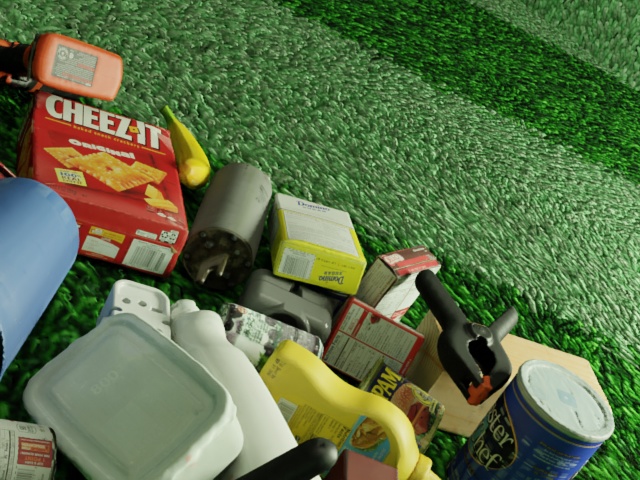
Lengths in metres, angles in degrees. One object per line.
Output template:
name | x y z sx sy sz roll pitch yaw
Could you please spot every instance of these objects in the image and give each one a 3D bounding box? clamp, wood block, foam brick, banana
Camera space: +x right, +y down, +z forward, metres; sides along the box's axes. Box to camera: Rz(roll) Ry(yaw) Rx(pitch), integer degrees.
clamp | 0.161 0.102 1.070 0.120 0.039 0.171 14 37 -17
clamp | -0.092 0.220 0.761 0.209 0.165 0.036 -8 36 -16
wood block | 0.194 0.159 1.144 0.205 0.090 0.091 19 30 -20
foam brick | 0.025 0.224 0.888 0.051 0.078 0.053 24 30 -13
banana | -0.159 -0.096 1.260 0.069 0.037 0.198 46 6 -30

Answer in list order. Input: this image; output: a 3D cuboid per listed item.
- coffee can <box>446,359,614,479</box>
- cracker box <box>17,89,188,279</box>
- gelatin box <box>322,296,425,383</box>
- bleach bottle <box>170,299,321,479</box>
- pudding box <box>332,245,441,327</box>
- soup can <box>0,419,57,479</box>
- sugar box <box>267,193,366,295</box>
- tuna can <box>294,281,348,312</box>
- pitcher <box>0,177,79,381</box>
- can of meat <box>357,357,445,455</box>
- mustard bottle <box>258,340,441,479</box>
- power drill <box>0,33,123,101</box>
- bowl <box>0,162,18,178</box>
coffee can | 0.200 0.200 1.025 0.102 0.140 0.103 23 28 -13
cracker box | -0.233 -0.065 1.129 0.164 0.072 0.214 17 29 -24
gelatin box | 0.053 0.111 1.105 0.089 0.073 0.030 28 4 -2
bleach bottle | -0.082 0.138 0.900 0.068 0.103 0.251 14 32 -34
pudding box | 0.070 0.060 1.165 0.039 0.114 0.089 47 32 23
soup can | -0.244 0.157 0.751 0.102 0.069 0.068 15 31 -28
sugar box | -0.008 0.002 1.174 0.093 0.048 0.176 16 14 -9
tuna can | 0.006 0.049 1.209 0.086 0.034 0.086 23 28 -13
pitcher | -0.279 0.023 0.850 0.145 0.149 0.242 31 19 -7
can of meat | 0.068 0.173 1.037 0.084 0.058 0.102 36 29 5
mustard bottle | 0.025 0.174 0.949 0.191 0.096 0.058 31 26 3
power drill | -0.306 -0.194 1.216 0.184 0.057 0.188 10 0 -44
bowl | -0.358 -0.074 0.995 0.162 0.055 0.162 32 -13 8
